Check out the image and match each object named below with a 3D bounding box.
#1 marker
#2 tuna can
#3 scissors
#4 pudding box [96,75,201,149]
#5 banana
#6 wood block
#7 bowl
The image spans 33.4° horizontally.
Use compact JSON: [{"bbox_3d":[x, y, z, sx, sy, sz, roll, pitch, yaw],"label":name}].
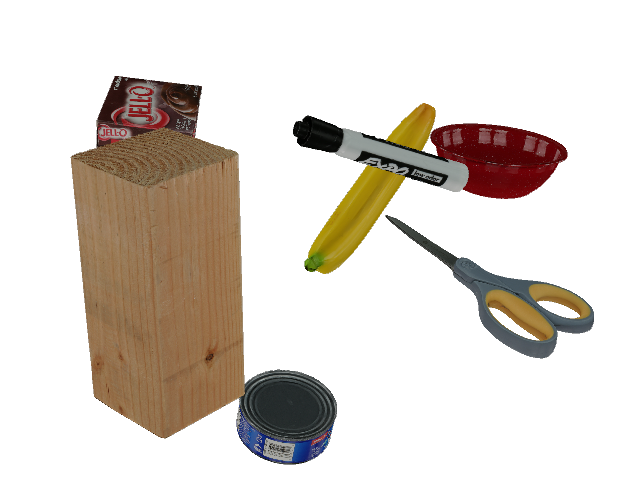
[{"bbox_3d":[0.037,-0.053,0.651,0.121,0.020,0.020,14,-7,-28],"label":"marker"},{"bbox_3d":[-0.030,0.154,0.931,0.086,0.034,0.086,7,35,-5],"label":"tuna can"},{"bbox_3d":[0.134,0.026,0.828,0.096,0.016,0.202,-5,32,-22],"label":"scissors"},{"bbox_3d":[-0.165,-0.119,1.038,0.090,0.039,0.113,7,29,-5],"label":"pudding box"},{"bbox_3d":[0.045,-0.038,0.970,0.037,0.197,0.070,37,-18,-5],"label":"banana"},{"bbox_3d":[-0.120,0.031,0.812,0.090,0.206,0.090,22,32,38],"label":"wood block"},{"bbox_3d":[0.207,-0.090,1.263,0.162,0.055,0.162,5,23,-2],"label":"bowl"}]
